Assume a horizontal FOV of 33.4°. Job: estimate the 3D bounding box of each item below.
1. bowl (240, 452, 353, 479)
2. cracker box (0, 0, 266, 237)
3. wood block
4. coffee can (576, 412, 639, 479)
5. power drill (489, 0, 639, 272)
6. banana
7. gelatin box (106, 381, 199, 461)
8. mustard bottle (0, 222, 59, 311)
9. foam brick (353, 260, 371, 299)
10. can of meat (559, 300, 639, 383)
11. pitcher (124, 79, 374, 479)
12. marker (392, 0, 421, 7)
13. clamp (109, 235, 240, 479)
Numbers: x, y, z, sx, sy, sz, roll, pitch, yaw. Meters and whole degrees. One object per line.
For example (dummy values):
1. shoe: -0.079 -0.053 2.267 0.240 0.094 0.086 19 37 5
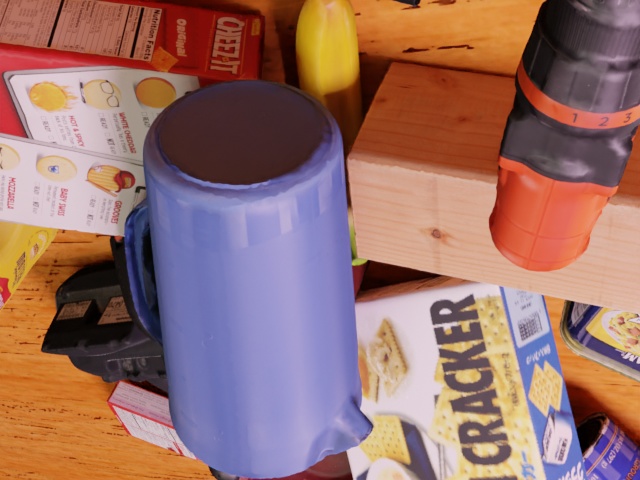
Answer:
1. bowl: -0.006 0.188 0.941 0.162 0.055 0.162 8 117 17
2. cracker box: -0.148 -0.079 0.688 0.213 0.072 0.164 6 142 -4
3. wood block: 0.129 -0.029 0.617 0.206 0.090 0.091 11 140 17
4. coffee can: 0.228 0.214 0.796 0.140 0.102 0.103 45 141 5
5. power drill: 0.123 -0.104 0.457 0.057 0.187 0.184 19 143 10
6. banana: 0.012 -0.079 0.648 0.037 0.070 0.198 -20 131 -11
7. gelatin box: -0.156 0.176 1.044 0.089 0.030 0.073 16 150 20
8. mustard bottle: -0.272 0.037 0.830 0.058 0.191 0.096 25 142 1
9. foam brick: -0.005 0.001 0.754 0.053 0.051 0.078 -7 131 34
10. can of meat: 0.217 0.045 0.678 0.102 0.057 0.084 24 140 1
11. pitcher: -0.049 0.023 0.655 0.149 0.145 0.243 -7 135 -5
12. marker: 0.004 -0.151 0.604 0.121 0.020 0.020 13 140 16
13. clamp: -0.083 0.065 0.835 0.036 0.164 0.210 -36 88 39
